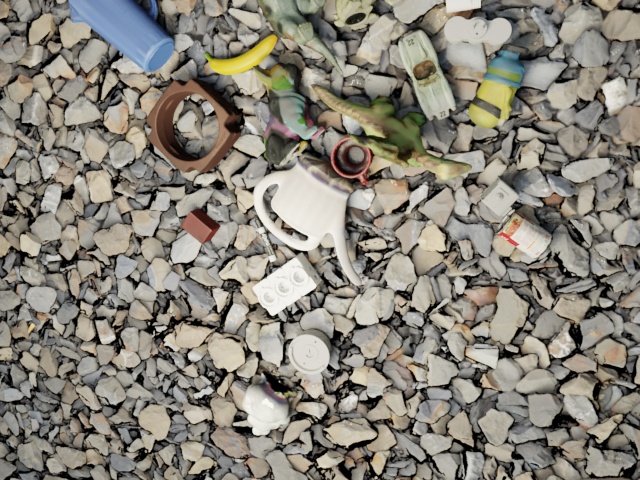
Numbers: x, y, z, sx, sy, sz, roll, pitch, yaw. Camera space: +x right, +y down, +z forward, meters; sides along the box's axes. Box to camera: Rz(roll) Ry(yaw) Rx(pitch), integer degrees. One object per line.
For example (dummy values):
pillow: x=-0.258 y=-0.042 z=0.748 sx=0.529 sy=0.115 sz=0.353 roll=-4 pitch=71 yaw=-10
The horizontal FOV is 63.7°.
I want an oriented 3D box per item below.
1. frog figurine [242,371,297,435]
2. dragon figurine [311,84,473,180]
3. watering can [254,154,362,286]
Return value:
frog figurine: x=-0.148 y=0.456 z=1.374 sx=0.137 sy=0.124 sz=0.159 roll=27 pitch=96 yaw=-12
dragon figurine: x=0.130 y=-0.234 z=1.109 sx=0.411 sy=0.246 sz=0.120 roll=26 pitch=112 yaw=6
watering can: x=0.004 y=-0.062 z=1.240 sx=0.349 sy=0.105 sz=0.222 roll=35 pitch=106 yaw=6
